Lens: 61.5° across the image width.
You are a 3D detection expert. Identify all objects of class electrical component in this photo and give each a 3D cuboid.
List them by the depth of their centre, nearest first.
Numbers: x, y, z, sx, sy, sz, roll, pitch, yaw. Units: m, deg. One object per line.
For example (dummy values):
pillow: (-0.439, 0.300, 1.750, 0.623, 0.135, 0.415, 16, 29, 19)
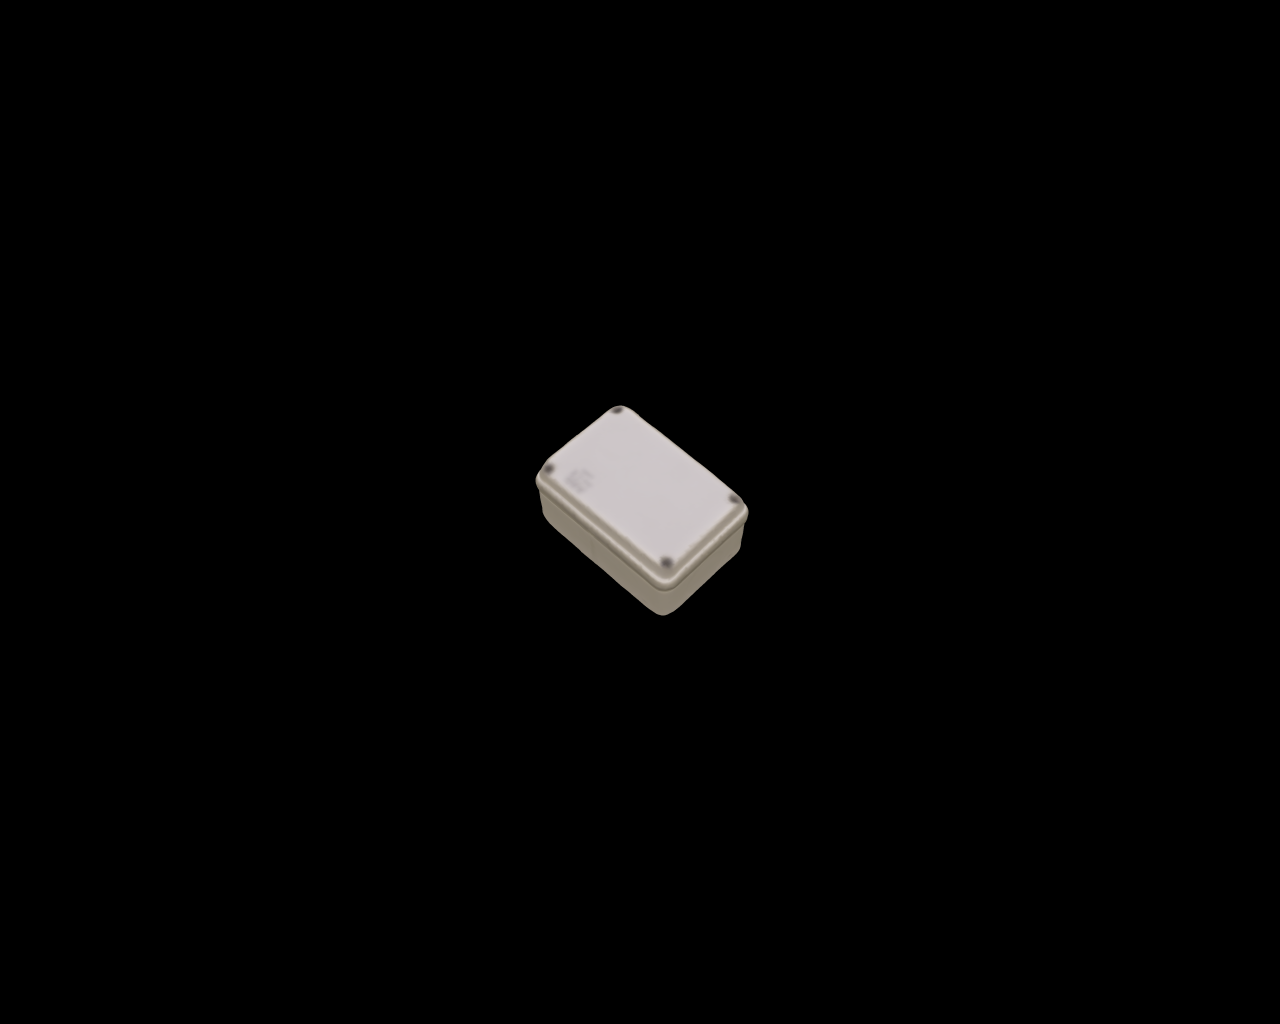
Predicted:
electrical component: (0.001, -0.003, 0.650, 0.113, 0.078, 0.057, 39, -24, 22)
